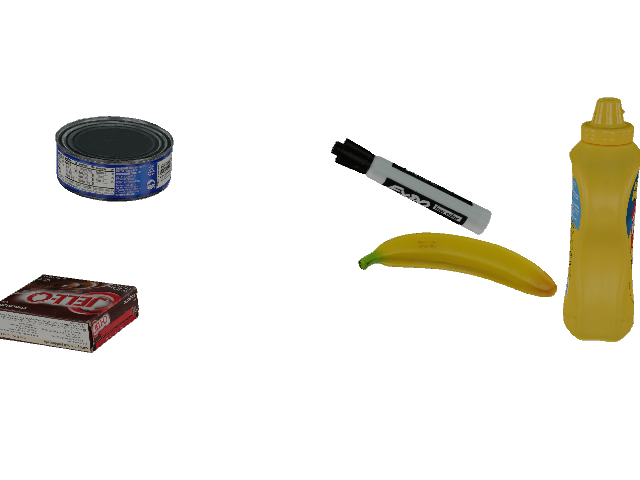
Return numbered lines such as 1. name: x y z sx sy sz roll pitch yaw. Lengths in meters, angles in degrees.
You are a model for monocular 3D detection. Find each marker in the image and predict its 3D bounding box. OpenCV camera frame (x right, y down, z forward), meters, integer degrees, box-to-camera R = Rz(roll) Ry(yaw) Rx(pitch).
1. marker: 0.063 -0.039 0.748 0.121 0.020 0.020 27 -4 -7

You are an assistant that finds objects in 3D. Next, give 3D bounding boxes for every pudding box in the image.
1. pudding box: -0.248 0.070 1.043 0.114 0.039 0.090 4 19 20

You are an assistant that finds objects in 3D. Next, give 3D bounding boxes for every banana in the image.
1. banana: 0.142 0.023 1.089 0.198 0.037 0.069 6 43 12

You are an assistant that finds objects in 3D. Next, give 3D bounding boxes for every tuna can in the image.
1. tuna can: -0.152 -0.061 0.791 0.086 0.034 0.086 5 27 -3

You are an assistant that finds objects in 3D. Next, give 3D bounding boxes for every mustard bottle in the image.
1. mustard bottle: 0.231 -0.021 0.872 0.058 0.192 0.096 3 19 16
